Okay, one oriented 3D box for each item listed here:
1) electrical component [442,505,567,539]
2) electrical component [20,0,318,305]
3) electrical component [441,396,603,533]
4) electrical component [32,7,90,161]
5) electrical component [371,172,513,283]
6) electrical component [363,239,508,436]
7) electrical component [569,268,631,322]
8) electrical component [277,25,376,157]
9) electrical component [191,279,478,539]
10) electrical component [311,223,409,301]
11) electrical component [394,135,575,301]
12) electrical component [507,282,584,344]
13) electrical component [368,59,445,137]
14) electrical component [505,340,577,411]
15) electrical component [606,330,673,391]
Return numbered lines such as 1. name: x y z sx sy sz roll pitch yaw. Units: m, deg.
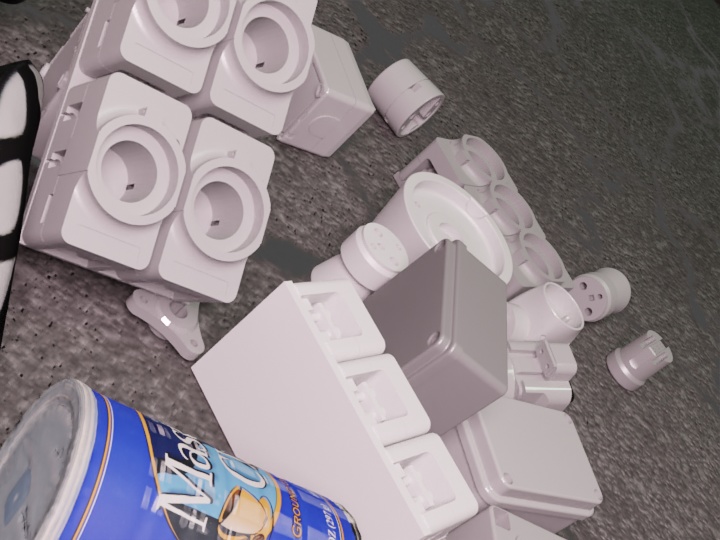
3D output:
1. electrical component: 0.102 0.210 0.633 0.109 0.056 0.108 30 36 -28
2. electrical component: -0.096 -0.085 0.576 0.105 0.060 0.186 24 74 -37
3. electrical component: 0.099 0.131 0.715 0.113 0.057 0.078 18 42 -40
4. electrical component: -0.158 -0.106 0.651 0.061 0.062 0.096 31 35 -27
5. electrical component: 0.056 -0.014 0.816 0.108 0.060 0.108 30 37 -25
6. electrical component: 0.036 0.052 0.675 0.056 0.109 0.108 39 32 -21
7. electrical component: 0.220 0.023 0.996 0.055 0.045 0.045 -12 65 -55
8. electrical component: -0.035 -0.146 0.847 0.061 0.062 0.096 15 44 -42
9. electrical component: -0.014 0.090 0.588 0.062 0.089 0.150 -5 59 -53
10. electrical component: 0.000 0.000 0.737 0.045 0.055 0.045 32 35 -26
11. electrical component: 0.107 -0.035 0.903 0.089 0.062 0.150 2 54 -50
12. electrical component: 0.115 0.044 0.811 0.079 0.077 0.043 16 44 -42
13. electrical component: 0.040 -0.154 0.959 0.047 0.055 0.055 51 31 11
14. electrical component: 0.110 0.082 0.773 0.057 0.078 0.058 4 49 -25
15. electrical component: 0.253 0.081 0.972 0.040 0.046 0.040 32 35 -26
